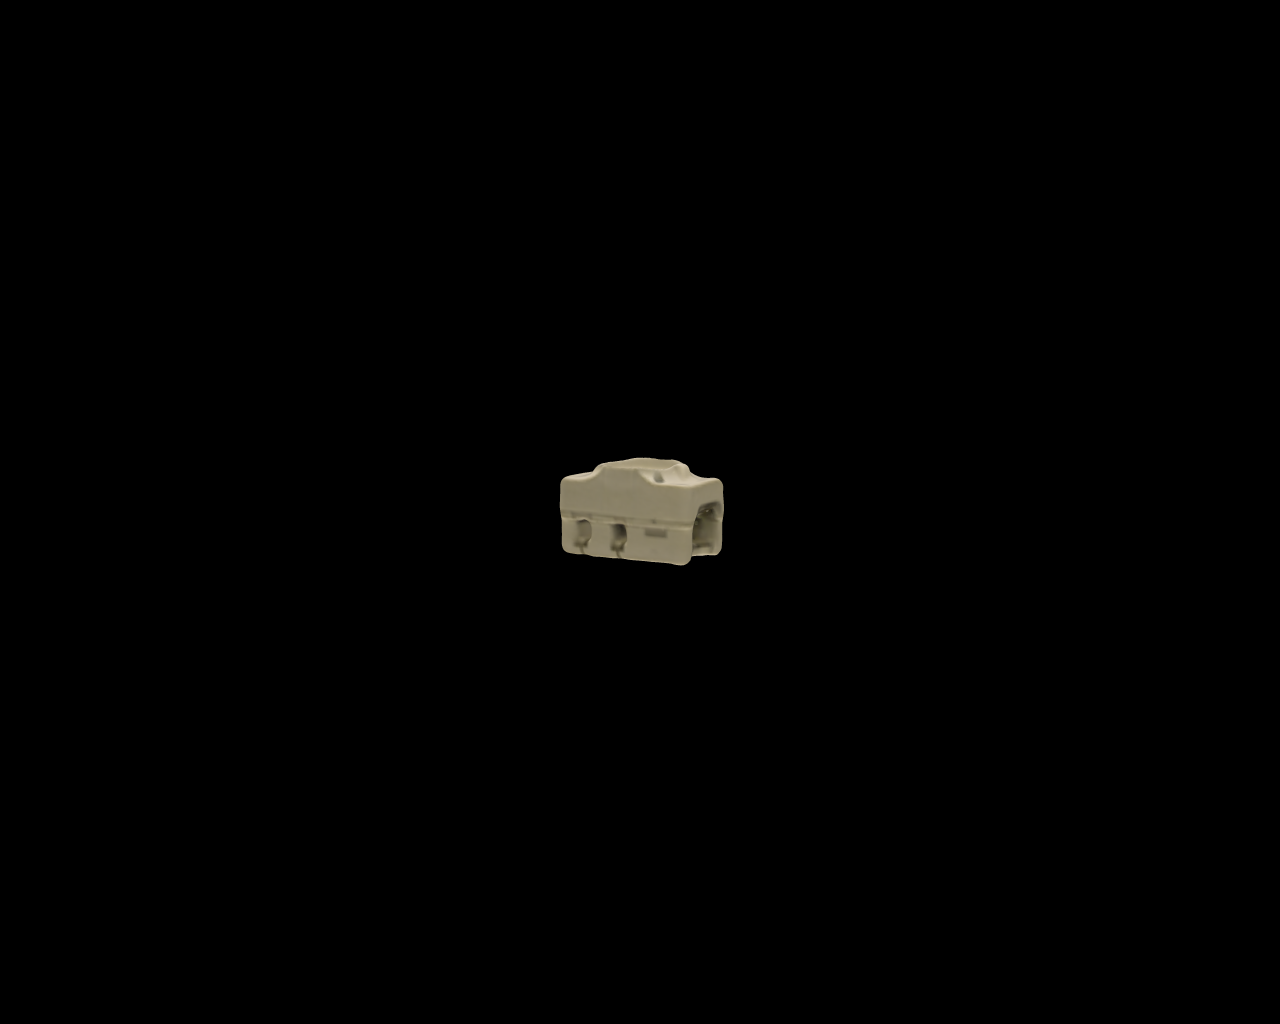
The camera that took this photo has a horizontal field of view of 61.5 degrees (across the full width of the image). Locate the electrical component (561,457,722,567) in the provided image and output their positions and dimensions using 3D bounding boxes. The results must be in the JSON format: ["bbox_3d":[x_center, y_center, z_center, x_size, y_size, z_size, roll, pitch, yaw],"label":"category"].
[{"bbox_3d":[0.001,-0.003,0.650,0.089,0.055,0.050,6,11,32],"label":"electrical component"}]
